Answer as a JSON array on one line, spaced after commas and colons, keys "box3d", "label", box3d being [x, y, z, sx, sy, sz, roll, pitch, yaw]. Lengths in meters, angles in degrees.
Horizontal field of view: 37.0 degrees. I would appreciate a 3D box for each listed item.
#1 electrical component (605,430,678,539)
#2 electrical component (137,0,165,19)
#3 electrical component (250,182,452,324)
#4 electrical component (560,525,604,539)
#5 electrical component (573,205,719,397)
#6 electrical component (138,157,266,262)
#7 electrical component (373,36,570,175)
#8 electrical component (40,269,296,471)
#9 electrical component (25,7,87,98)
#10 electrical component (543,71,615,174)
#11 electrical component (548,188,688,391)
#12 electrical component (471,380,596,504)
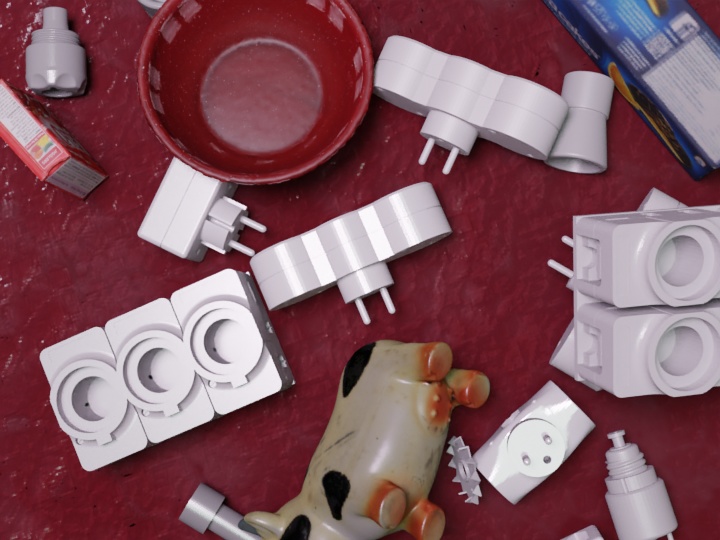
[{"box3d": [0.184, 0.147, 0.724, 0.040, 0.040, 0.078, -18, 85, 5], "label": "electrical component"}, {"box3d": [-0.136, -0.205, 0.774, 0.055, 0.047, 0.055, 0, 87, 6], "label": "electrical component"}, {"box3d": [0.000, 0.000, 0.746, 0.138, 0.052, 0.073, -24, 85, 4], "label": "electrical component"}, {"box3d": [0.139, 0.226, 0.721, 0.083, 0.047, 0.075, -27, 84, 4], "label": "electrical component"}, {"box3d": [0.233, 0.015, 0.674, 0.186, 0.060, 0.105, -5, 100, -15], "label": "electrical component"}, {"box3d": [-0.104, -0.036, 0.761, 0.077, 0.047, 0.065, 26, 90, 7], "label": "electrical component"}, {"box3d": [0.065, -0.102, 0.733, 0.138, 0.052, 0.073, 24, 90, 22], "label": "electrical component"}, {"box3d": [-0.134, 0.069, 0.752, 0.150, 0.062, 0.089, -23, 85, 4], "label": "electrical component"}, {"box3d": [-0.221, -0.159, 0.783, 0.043, 0.043, 0.062, -3, 85, 6], "label": "electrical component"}, {"box3d": [0.153, -0.103, 0.741, 0.044, 0.044, 0.065, 11, 83, 7], "label": "electrical component"}, {"box3d": [0.164, 0.005, 0.727, 0.074, 0.052, 0.138, 31, 90, 7], "label": "electrical component"}, {"box3d": [0.116, 0.116, 0.713, 0.077, 0.079, 0.043, -45, 84, 2], "label": "electrical component"}]
